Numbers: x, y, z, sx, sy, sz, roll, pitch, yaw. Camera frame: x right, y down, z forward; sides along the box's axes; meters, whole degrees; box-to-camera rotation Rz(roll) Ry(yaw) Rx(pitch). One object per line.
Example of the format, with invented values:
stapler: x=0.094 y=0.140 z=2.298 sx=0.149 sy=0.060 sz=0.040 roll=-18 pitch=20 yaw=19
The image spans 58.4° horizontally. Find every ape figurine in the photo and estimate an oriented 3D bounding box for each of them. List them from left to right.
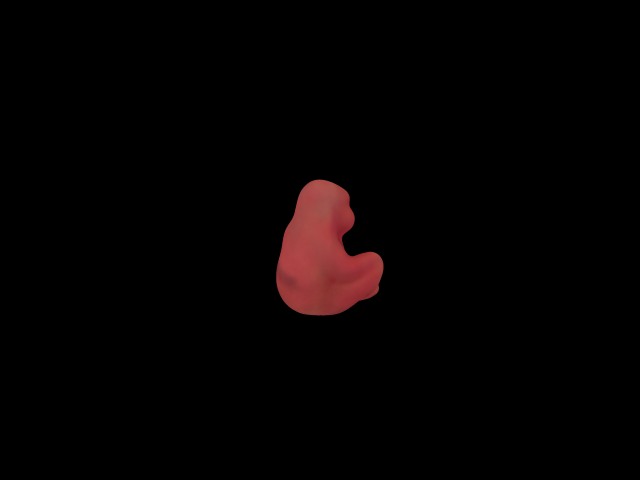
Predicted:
ape figurine: x=0.004 y=0.001 z=0.400 sx=0.076 sy=0.092 sz=0.077 roll=-17 pitch=36 yaw=-24
